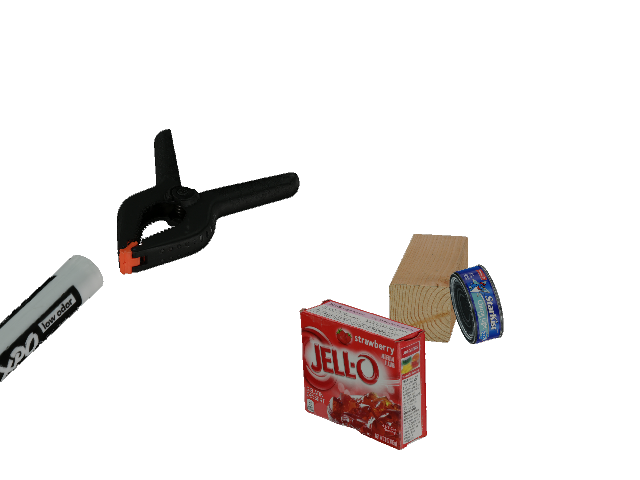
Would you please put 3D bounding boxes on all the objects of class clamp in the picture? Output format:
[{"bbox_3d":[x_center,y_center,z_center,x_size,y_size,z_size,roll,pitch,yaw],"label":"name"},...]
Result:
[{"bbox_3d":[-0.141,-0.039,1.041,0.165,0.036,0.209,24,42,22],"label":"clamp"}]

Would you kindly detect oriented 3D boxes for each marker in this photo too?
[{"bbox_3d":[-0.135,0.049,0.441,0.020,0.020,0.121,0,36,39],"label":"marker"}]

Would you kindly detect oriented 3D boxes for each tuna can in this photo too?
[{"bbox_3d":[0.174,0.072,1.202,0.033,0.086,0.086,-14,2,-7],"label":"tuna can"}]

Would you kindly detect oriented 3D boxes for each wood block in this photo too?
[{"bbox_3d":[0.168,0.068,1.629,0.091,0.090,0.206,4,22,14],"label":"wood block"}]

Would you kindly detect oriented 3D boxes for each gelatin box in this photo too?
[{"bbox_3d":[0.026,0.084,0.683,0.030,0.073,0.089,-18,23,-41],"label":"gelatin box"}]
